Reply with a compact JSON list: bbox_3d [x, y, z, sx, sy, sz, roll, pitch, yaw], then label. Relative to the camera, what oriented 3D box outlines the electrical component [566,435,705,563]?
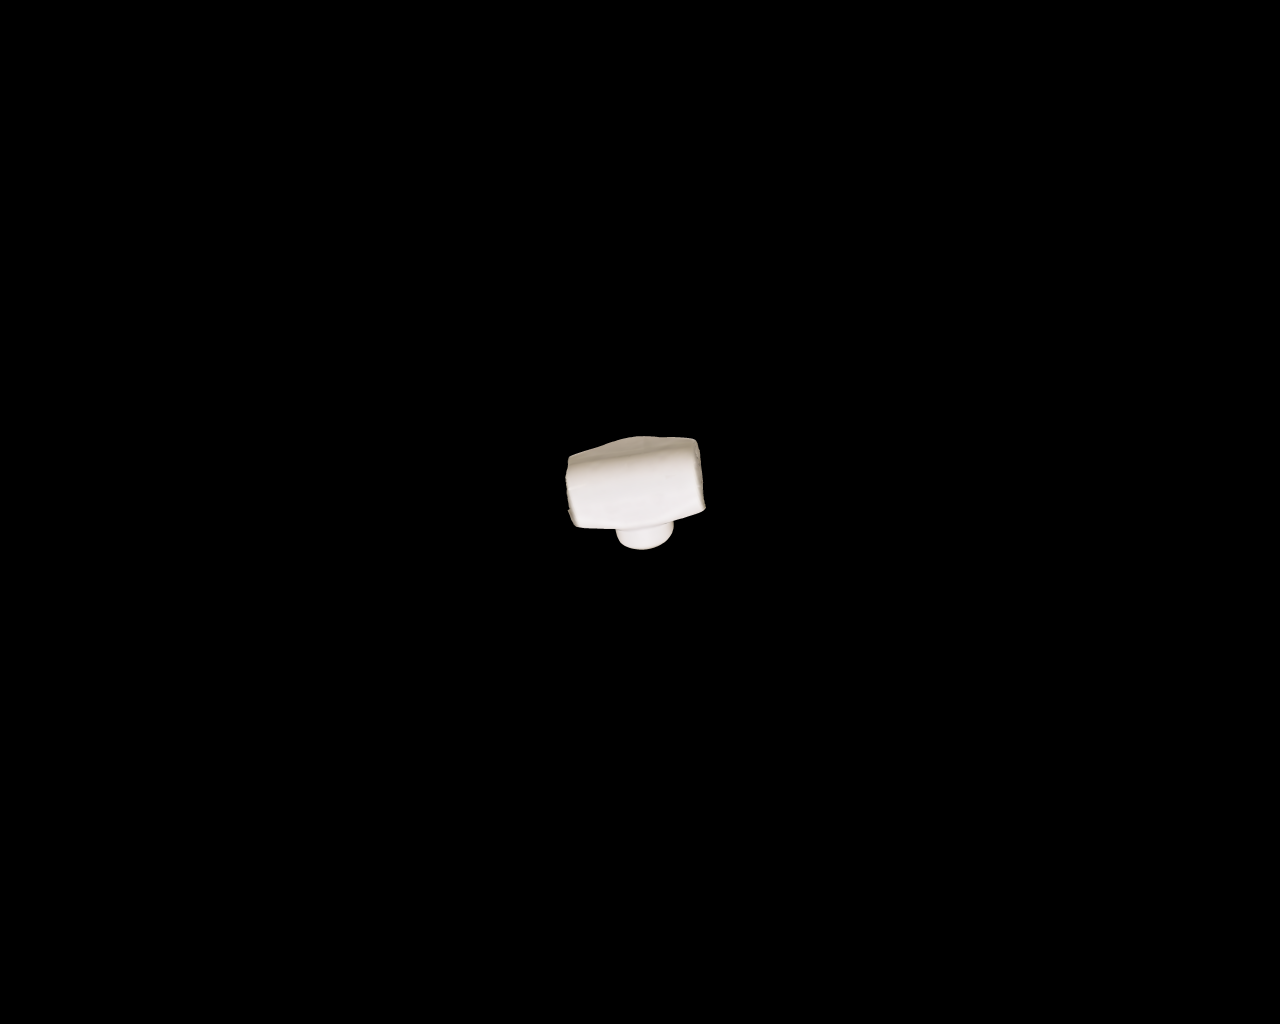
[{"bbox_3d":[0.001,-0.003,0.650,0.077,0.079,0.044,-8,34,5],"label":"electrical component"}]
